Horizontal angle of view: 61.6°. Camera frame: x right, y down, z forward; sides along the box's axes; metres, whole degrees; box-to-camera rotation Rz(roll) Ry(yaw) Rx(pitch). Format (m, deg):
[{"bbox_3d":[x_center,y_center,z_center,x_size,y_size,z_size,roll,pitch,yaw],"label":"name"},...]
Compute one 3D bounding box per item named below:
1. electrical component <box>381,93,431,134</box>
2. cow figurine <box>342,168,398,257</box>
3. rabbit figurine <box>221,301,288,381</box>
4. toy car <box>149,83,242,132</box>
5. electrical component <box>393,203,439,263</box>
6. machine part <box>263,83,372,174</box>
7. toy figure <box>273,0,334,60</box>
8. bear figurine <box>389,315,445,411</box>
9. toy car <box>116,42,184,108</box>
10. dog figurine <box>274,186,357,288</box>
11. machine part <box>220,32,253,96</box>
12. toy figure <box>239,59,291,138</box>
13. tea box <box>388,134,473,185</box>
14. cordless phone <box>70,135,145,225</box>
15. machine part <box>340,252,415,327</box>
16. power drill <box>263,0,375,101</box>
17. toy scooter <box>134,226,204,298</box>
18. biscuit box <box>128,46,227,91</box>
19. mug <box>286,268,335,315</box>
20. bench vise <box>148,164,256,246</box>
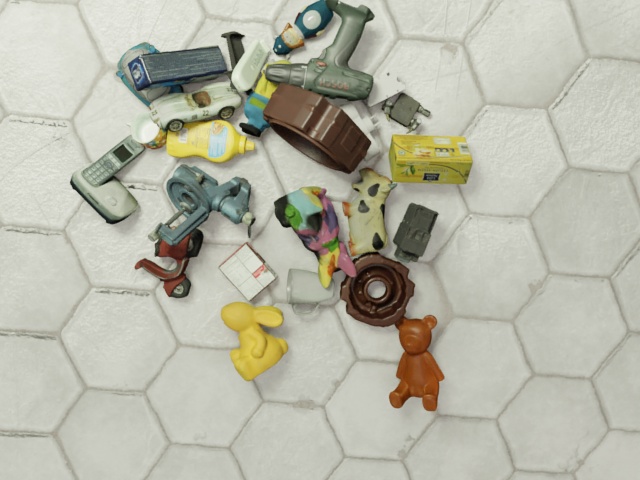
[{"bbox_3d":[0.192,-0.288,1.219,0.102,0.045,0.078,36,97,-5],"label":"electrical component"},{"bbox_3d":[0.115,-0.068,1.228,0.127,0.085,0.194,-8,101,-2],"label":"cow figurine"},{"bbox_3d":[-0.157,0.214,1.242,0.162,0.122,0.173,-31,96,-1],"label":"rabbit figurine"},{"bbox_3d":[-0.271,-0.292,1.172,0.202,0.056,0.073,-19,61,-20],"label":"toy car"},{"bbox_3d":[0.212,-0.015,1.221,0.058,0.115,0.134,22,95,-2],"label":"electrical component"},{"bbox_3d":[-0.009,-0.228,1.129,0.202,0.200,0.087,32,89,40],"label":"machine part"},{"bbox_3d":[-0.042,-0.465,1.187,0.154,0.057,0.064,-38,76,6],"label":"toy figure"},{"bbox_3d":[0.224,0.280,1.255,0.120,0.132,0.195,-1,105,26],"label":"bear figurine"},{"bbox_3d":[-0.378,-0.353,1.173,0.109,0.103,0.161,-35,95,4],"label":"toy car"},{"bbox_3d":[-0.002,-0.004,1.189,0.108,0.191,0.219,-25,86,16],"label":"dog figurine"},{"bbox_3d":[-0.184,-0.394,1.190,0.039,0.084,0.138,-12,86,31],"label":"machine part"},{"bbox_3d":[-0.112,-0.313,1.195,0.089,0.082,0.180,25,90,-21],"label":"toy figure"},{"bbox_3d":[0.244,-0.180,1.200,0.170,0.098,0.068,2,136,-1],"label":"tea box"},{"bbox_3d":[-0.450,-0.137,1.219,0.184,0.089,0.146,-45,96,-14],"label":"cordless phone"},{"bbox_3d":[0.133,0.116,1.267,0.179,0.056,0.179,0,99,-1],"label":"machine part"},{"bbox_3d":[0.015,-0.402,1.129,0.232,0.086,0.207,17,90,-6],"label":"power drill"},{"bbox_3d":[-0.352,0.039,1.240,0.135,0.075,0.183,17,101,-4],"label":"toy scooter"},{"bbox_3d":[-0.297,-0.363,1.134,0.202,0.059,0.062,-26,101,-43],"label":"biscuit box"},{"bbox_3d":[-0.021,0.122,1.253,0.107,0.081,0.109,1,90,-9],"label":"mug"},{"bbox_3d":[-0.266,-0.061,1.175,0.224,0.129,0.240,40,54,3],"label":"bench vise"}]
